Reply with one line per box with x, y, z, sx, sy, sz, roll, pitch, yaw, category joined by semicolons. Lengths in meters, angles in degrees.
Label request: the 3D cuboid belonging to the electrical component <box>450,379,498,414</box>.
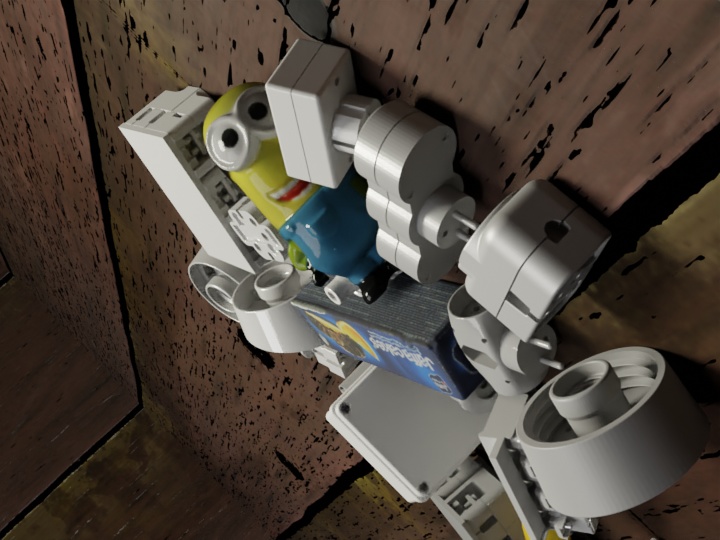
0.085;0.084;0.848;0.048;0.048;0.062;54;166;-22;electrical component

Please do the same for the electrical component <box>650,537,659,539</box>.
0.262;0.282;0.855;0.109;0.056;0.108;33;157;32;electrical component

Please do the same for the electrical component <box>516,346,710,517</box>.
0.145;0.089;0.644;0.060;0.108;0.108;58;158;-14;electrical component

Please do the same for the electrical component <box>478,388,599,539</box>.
0.144;0.149;0.820;0.063;0.078;0.121;2;137;33;electrical component

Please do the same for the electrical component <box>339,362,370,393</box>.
0.045;0.129;0.998;0.113;0.057;0.078;25;152;46;electrical component

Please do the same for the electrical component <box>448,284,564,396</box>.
0.107;0.049;0.733;0.079;0.043;0.077;18;146;54;electrical component

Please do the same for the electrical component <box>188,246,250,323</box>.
-0.116;0.006;1.052;0.099;0.064;0.099;28;152;17;electrical component

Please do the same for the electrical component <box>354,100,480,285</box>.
0.047;-0.038;0.670;0.074;0.052;0.138;34;158;30;electrical component

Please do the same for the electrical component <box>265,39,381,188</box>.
-0.010;-0.094;0.684;0.076;0.047;0.083;17;147;20;electrical component

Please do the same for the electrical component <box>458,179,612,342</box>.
0.098;-0.007;0.624;0.059;0.054;0.095;41;160;13;electrical component

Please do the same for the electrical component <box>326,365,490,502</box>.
0.046;0.120;0.902;0.109;0.109;0.056;45;163;4;electrical component

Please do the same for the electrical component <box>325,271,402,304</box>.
0.000;0.000;0.827;0.048;0.062;0.048;40;160;18;electrical component

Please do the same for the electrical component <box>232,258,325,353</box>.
-0.063;0.030;0.972;0.099;0.099;0.064;18;140;53;electrical component

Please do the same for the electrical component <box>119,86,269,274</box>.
-0.127;-0.079;0.934;0.089;0.062;0.150;19;147;52;electrical component

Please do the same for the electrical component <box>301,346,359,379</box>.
-0.030;0.071;1.057;0.055;0.048;0.066;25;152;30;electrical component

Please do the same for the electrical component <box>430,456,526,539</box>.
0.145;0.262;1.018;0.186;0.060;0.105;54;171;-21;electrical component

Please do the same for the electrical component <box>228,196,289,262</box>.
-0.065;-0.046;0.878;0.058;0.057;0.078;54;159;-22;electrical component
